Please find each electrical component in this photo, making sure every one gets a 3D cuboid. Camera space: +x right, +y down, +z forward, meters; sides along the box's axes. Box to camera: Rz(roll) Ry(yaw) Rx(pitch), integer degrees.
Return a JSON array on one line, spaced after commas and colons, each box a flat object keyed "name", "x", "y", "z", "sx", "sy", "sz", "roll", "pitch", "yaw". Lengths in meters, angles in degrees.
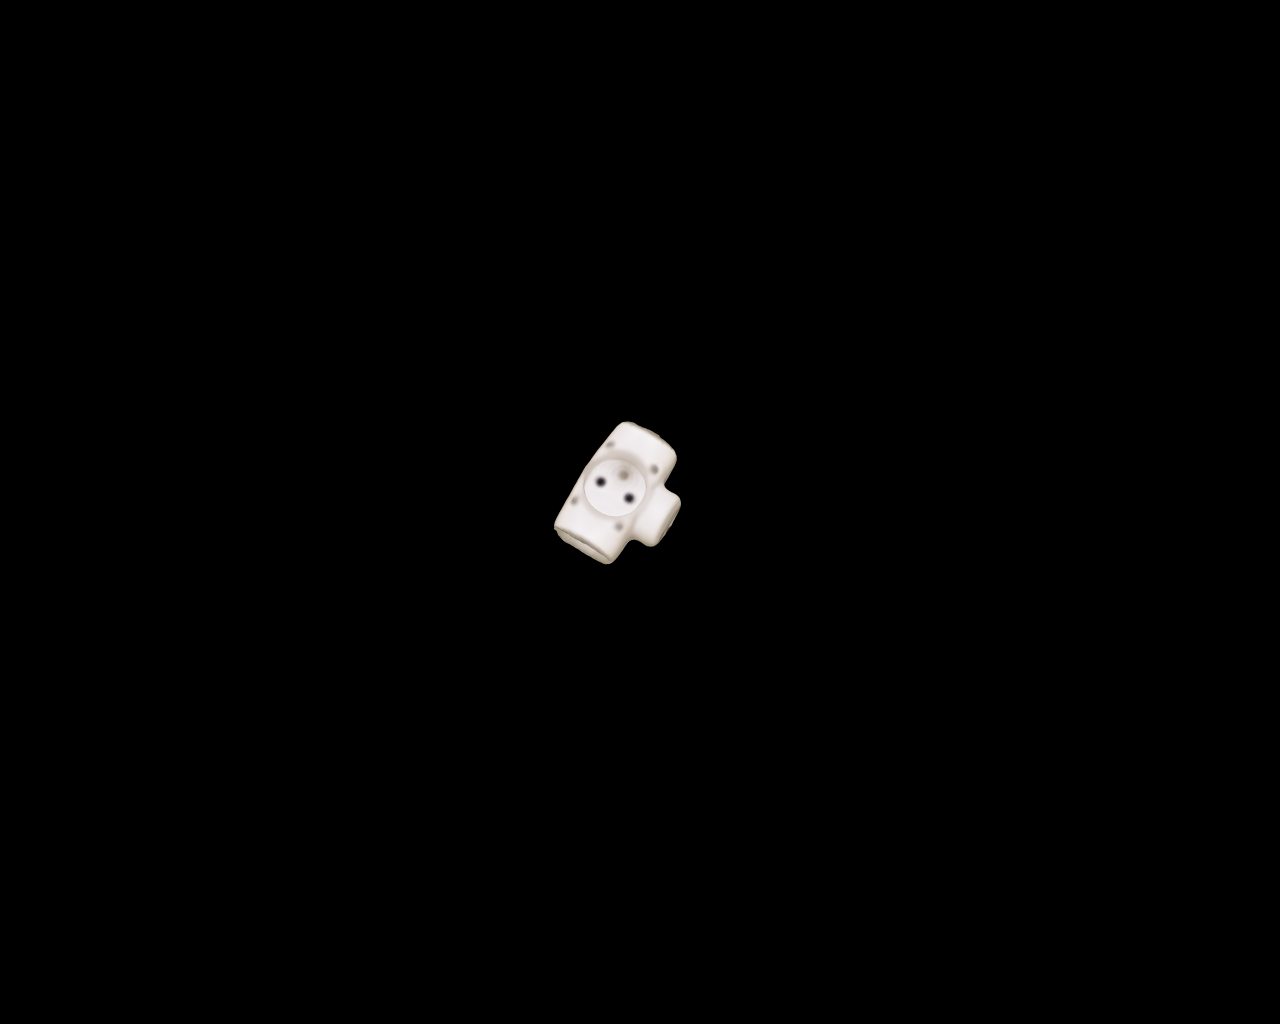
[{"name": "electrical component", "x": 0.001, "y": -0.003, "z": 0.650, "sx": 0.079, "sy": 0.077, "sz": 0.044, "roll": 31, "pitch": -11, "yaw": 7}]
